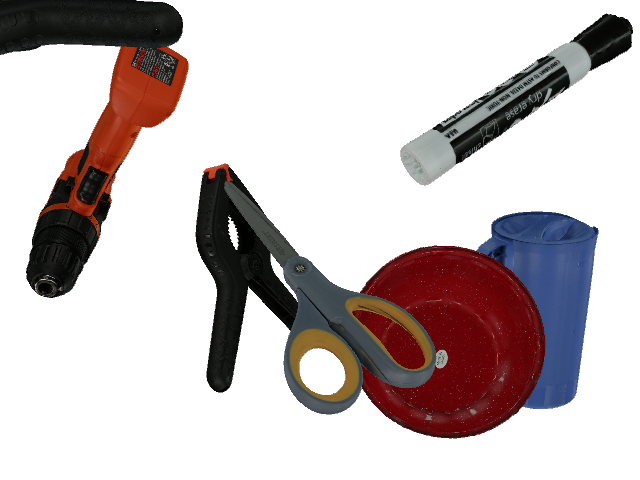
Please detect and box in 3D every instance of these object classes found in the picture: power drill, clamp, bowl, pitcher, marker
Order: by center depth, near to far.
[{"bbox_3d":[0.086,-0.062,0.454,0.121,0.020,0.020,-34,10,-16],"label":"marker"},{"bbox_3d":[-0.170,-0.134,0.621,0.171,0.039,0.120,-4,22,-10],"label":"clamp"},{"bbox_3d":[0.097,0.087,0.850,0.162,0.162,0.055,0,7,12],"label":"bowl"},{"bbox_3d":[-0.178,-0.063,0.868,0.057,0.188,0.184,26,32,-18],"label":"power drill"},{"bbox_3d":[-0.069,0.029,1.044,0.036,0.210,0.164,-11,0,35],"label":"clamp"},{"bbox_3d":[0.275,0.092,1.384,0.149,0.243,0.144,5,19,16],"label":"pitcher"}]

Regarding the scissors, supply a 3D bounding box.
[{"bbox_3d":[-0.021,0.035,0.652,0.202,0.016,0.096,34,55,28],"label":"scissors"}]
